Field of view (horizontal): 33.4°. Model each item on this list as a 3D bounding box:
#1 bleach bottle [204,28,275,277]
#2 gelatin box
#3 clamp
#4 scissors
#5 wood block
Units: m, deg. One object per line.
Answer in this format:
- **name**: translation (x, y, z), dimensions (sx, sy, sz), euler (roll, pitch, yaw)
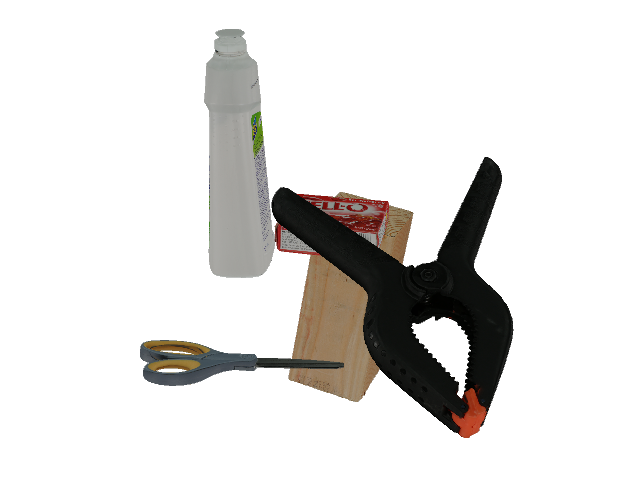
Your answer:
- **bleach bottle**: translation (-0.085, -0.092, 1.091), dimensions (0.068, 0.251, 0.102), euler (1, 27, 3)
- **gelatin box**: translation (0.011, -0.014, 0.930), dimensions (0.089, 0.030, 0.073), euler (6, 24, 9)
- **clamp**: translation (0.057, 0.030, 0.692), dimensions (0.164, 0.210, 0.036), euler (-4, -38, -5)
- **scissors**: translation (-0.084, 0.124, 1.035), dimensions (0.202, 0.016, 0.096), euler (7, 17, 10)
- **wood block**: translation (0.034, 0.063, 1.204), dimensions (0.090, 0.206, 0.090), euler (16, 24, 13)
